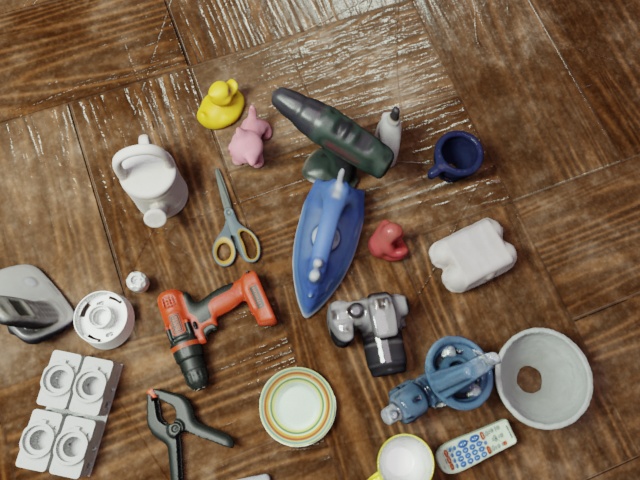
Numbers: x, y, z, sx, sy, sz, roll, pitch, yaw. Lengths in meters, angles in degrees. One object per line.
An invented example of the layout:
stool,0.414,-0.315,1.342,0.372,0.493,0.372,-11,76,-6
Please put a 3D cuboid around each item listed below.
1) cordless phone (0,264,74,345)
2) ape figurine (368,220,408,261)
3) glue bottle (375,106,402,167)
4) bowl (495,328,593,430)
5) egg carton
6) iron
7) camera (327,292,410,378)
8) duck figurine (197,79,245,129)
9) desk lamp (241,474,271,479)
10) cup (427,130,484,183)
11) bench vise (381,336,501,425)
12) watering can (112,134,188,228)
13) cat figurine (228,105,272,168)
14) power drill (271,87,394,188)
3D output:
cordless phone,-0.500,0.095,0.938,0.147,0.185,0.094,44,77,11
ape figurine,0.127,-0.004,1.042,0.076,0.092,0.078,-9,74,-5
glue bottle,0.128,-0.200,1.059,0.037,0.173,0.078,-7,73,-4
bowl,0.373,0.240,0.987,0.167,0.075,0.167,1,73,-2
egg carton,0.280,0.029,1.050,0.150,0.069,0.107,-26,76,-10
iron,0.009,0.004,1.009,0.118,0.141,0.258,13,73,2
camera,0.091,0.166,0.985,0.143,0.101,0.137,-9,74,-5
duck figurine,-0.196,-0.271,1.113,0.105,0.086,0.077,-42,79,-13
desk lamp,-0.172,0.418,0.839,0.203,0.213,0.118,-11,74,-5
cup,0.244,-0.140,1.086,0.118,0.095,0.091,-37,78,-12
bench vise,0.203,0.236,0.906,0.121,0.220,0.207,41,76,10
watering can,-0.295,-0.108,1.003,0.101,0.194,0.172,-34,77,-11
cat figurine,-0.134,-0.190,1.074,0.067,0.118,0.128,9,73,1
power drill,0.017,-0.165,1.026,0.229,0.208,0.076,27,74,6
